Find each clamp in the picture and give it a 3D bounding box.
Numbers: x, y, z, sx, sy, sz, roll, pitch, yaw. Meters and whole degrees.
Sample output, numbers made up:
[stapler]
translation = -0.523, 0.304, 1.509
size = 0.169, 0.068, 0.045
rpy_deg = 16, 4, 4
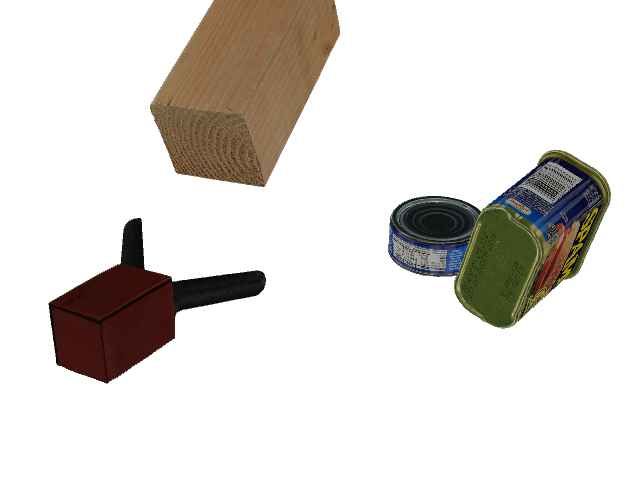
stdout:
[clamp]
translation = -0.175, 0.047, 1.022
size = 0.165, 0.036, 0.209
rpy_deg = 26, 36, 24

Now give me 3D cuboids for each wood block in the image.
[wood block]
translation = -0.062, -0.158, 0.966
size = 0.091, 0.206, 0.090
rpy_deg = 10, -36, 20

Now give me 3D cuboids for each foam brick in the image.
[foam brick]
translation = -0.150, 0.058, 0.777
size = 0.053, 0.051, 0.078
rpy_deg = 13, 29, 31

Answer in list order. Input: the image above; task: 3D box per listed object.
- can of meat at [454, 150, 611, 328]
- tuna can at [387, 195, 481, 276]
[can of meat]
translation = 0.142, 0.001, 0.727
size = 0.057, 0.102, 0.083
rpy_deg = 36, 49, 24
[tuna can]
translation = 0.102, -0.005, 0.933
size = 0.086, 0.034, 0.086
rpy_deg = 0, 31, 0
